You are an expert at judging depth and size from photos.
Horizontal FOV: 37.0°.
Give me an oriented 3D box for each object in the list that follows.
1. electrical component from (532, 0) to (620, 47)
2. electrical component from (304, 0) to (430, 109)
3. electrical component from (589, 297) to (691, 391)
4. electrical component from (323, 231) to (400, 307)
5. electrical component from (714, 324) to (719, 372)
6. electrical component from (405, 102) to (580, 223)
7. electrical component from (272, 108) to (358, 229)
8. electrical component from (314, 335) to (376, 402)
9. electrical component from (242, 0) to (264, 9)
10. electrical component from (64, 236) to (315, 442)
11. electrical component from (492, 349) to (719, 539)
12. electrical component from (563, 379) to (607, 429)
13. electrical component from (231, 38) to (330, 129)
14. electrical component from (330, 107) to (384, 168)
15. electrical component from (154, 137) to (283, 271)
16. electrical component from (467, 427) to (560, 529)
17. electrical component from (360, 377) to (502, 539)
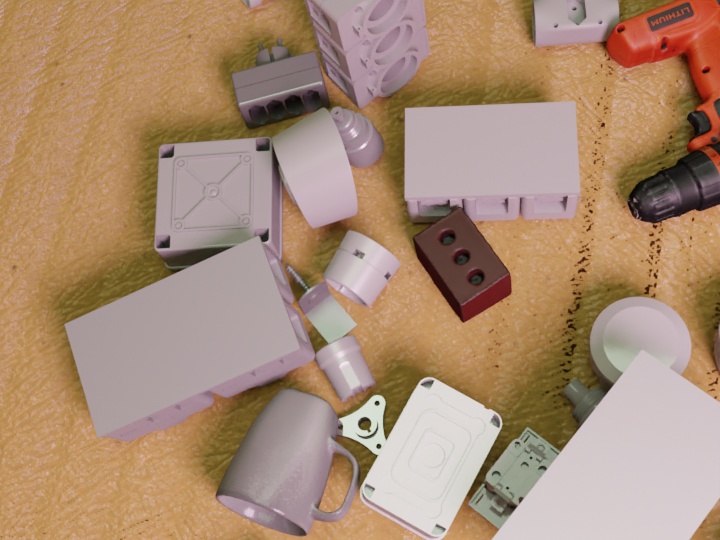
[{"bbox_3d":[0.201,-0.251,1.017,0.077,0.043,0.079,-3,69,6],"label":"electrical component"},{"bbox_3d":[0.011,-0.222,0.973,0.089,0.150,0.061,-40,69,-8],"label":"electrical component"},{"bbox_3d":[0.230,0.067,0.892,0.080,0.051,0.080,-2,70,6],"label":"electrical component"},{"bbox_3d":[0.000,0.000,0.944,0.055,0.055,0.047,30,80,16],"label":"electrical component"},{"bbox_3d":[0.338,0.062,0.873,0.099,0.064,0.099,-2,70,6],"label":"electrical component"},{"bbox_3d":[0.117,-0.094,0.959,0.150,0.061,0.089,-1,69,7],"label":"electrical component"},{"bbox_3d":[-0.036,-0.088,0.958,0.064,0.099,0.099,-24,69,5],"label":"electrical component"},{"bbox_3d":[-0.012,0.085,0.922,0.040,0.040,0.046,-28,75,-4],"label":"electrical component"},{"bbox_3d":[-0.098,-0.288,1.071,0.046,0.040,0.040,-28,69,-11],"label":"electrical component"},{"bbox_3d":[-0.144,0.063,0.923,0.186,0.060,0.105,-24,71,6],"label":"electrical component"},{"bbox_3d":[0.195,0.168,0.794,0.105,0.060,0.186,37,74,21],"label":"electrical component"},{"bbox_3d":[0.194,0.116,0.883,0.048,0.048,0.062,-41,63,-8],"label":"electrical component"},{"bbox_3d":[-0.079,-0.187,1.026,0.083,0.047,0.075,-15,69,1],"label":"electrical component"},{"bbox_3d":[-0.007,-0.124,0.981,0.040,0.078,0.040,-8,66,19],"label":"electrical component"},{"bbox_3d":[-0.127,-0.060,0.980,0.109,0.056,0.108,-3,69,6],"label":"electrical component"},{"bbox_3d":[0.127,0.167,0.861,0.042,0.063,0.081,36,78,18],"label":"electrical component"},{"bbox_3d":[0.057,0.154,0.873,0.078,0.057,0.113,28,75,8],"label":"electrical component"}]
